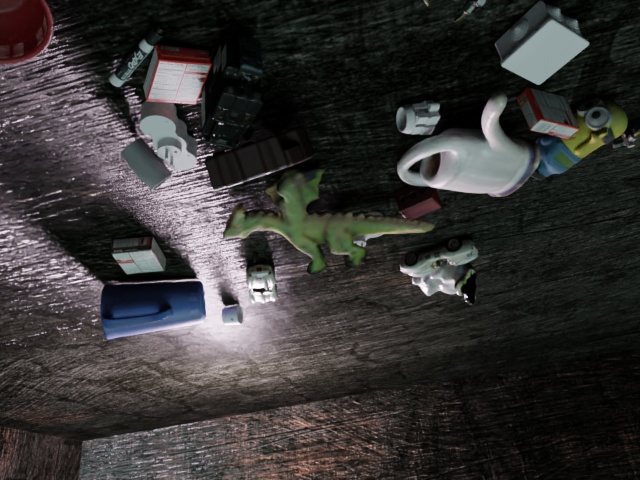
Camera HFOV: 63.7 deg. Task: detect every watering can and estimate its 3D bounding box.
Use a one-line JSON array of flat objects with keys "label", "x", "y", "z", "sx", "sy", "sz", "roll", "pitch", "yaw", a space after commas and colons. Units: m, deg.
[{"label": "watering can", "x": 0.274, "y": -0.147, "z": 0.874, "sx": 0.224, "sy": 0.105, "sz": 0.344, "roll": 4, "pitch": 168, "yaw": -17}]

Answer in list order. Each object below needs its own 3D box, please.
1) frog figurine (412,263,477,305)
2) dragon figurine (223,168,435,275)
[{"label": "frog figurine", "x": 0.340, "y": 0.102, "z": 1.402, "sx": 0.160, "sy": 0.123, "sz": 0.137, "roll": 16, "pitch": -179, "yaw": 44}, {"label": "dragon figurine", "x": 0.003, "y": -0.051, "z": 1.022, "sx": 0.409, "sy": 0.125, "sz": 0.238, "roll": -14, "pitch": 141, "yaw": 15}]
